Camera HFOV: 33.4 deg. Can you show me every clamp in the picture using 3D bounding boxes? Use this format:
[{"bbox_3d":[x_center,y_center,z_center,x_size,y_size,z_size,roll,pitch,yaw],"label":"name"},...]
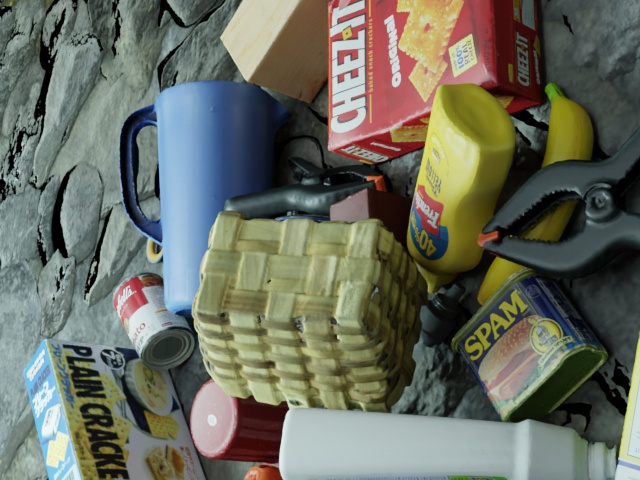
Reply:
[{"bbox_3d":[0.221,-0.017,0.793,0.210,0.036,0.164,-25,62,24],"label":"clamp"},{"bbox_3d":[0.000,-0.055,1.066,0.172,0.120,0.039,1,124,31],"label":"clamp"}]

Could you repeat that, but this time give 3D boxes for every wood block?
[{"bbox_3d":[-0.004,-0.259,1.108,0.206,0.090,0.090,-54,44,25],"label":"wood block"}]

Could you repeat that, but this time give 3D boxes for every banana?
[{"bbox_3d":[0.183,-0.031,0.876,0.070,0.037,0.198,-149,78,-74],"label":"banana"}]

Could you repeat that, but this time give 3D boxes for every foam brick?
[{"bbox_3d":[0.055,-0.010,0.982,0.053,0.078,0.051,-24,64,43],"label":"foam brick"}]

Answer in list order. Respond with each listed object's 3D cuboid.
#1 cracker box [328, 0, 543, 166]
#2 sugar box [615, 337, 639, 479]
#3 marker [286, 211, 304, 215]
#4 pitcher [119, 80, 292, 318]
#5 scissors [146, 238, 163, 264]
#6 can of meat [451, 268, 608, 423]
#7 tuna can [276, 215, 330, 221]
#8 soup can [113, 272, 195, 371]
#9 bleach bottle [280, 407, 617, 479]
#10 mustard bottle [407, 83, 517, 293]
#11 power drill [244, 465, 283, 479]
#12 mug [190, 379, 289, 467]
[{"bbox_3d":[0.098,-0.177,0.982,0.214,0.072,0.164,-17,67,46],"label":"cracker box"},{"bbox_3d":[0.258,0.140,0.733,0.094,0.048,0.176,9,91,50],"label":"sugar box"},{"bbox_3d":[-0.031,0.007,1.121,0.020,0.020,0.121,0,80,49],"label":"marker"},{"bbox_3d":[-0.123,-0.040,1.151,0.149,0.144,0.243,-13,73,45],"label":"pitcher"},{"bbox_3d":[-0.171,-0.049,1.300,0.096,0.016,0.202,4,83,49],"label":"scissors"},{"bbox_3d":[0.165,0.087,0.845,0.102,0.057,0.084,-51,49,27],"label":"can of meat"},{"bbox_3d":[-0.007,0.001,1.044,0.086,0.086,0.034,-9,72,48],"label":"tuna can"},{"bbox_3d":[-0.194,0.095,1.248,0.069,0.068,0.102,-57,44,22],"label":"soup can"},{"bbox_3d":[0.101,0.172,0.830,0.251,0.102,0.068,-1,62,17],"label":"bleach bottle"},{"bbox_3d":[0.112,-0.030,0.901,0.096,0.058,0.192,-114,24,-44],"label":"mustard bottle"},{"bbox_3d":[-0.106,0.329,1.053,0.188,0.057,0.184,-34,29,38],"label":"power drill"},{"bbox_3d":[-0.077,0.171,1.081,0.093,0.081,0.117,-21,65,45],"label":"mug"}]
